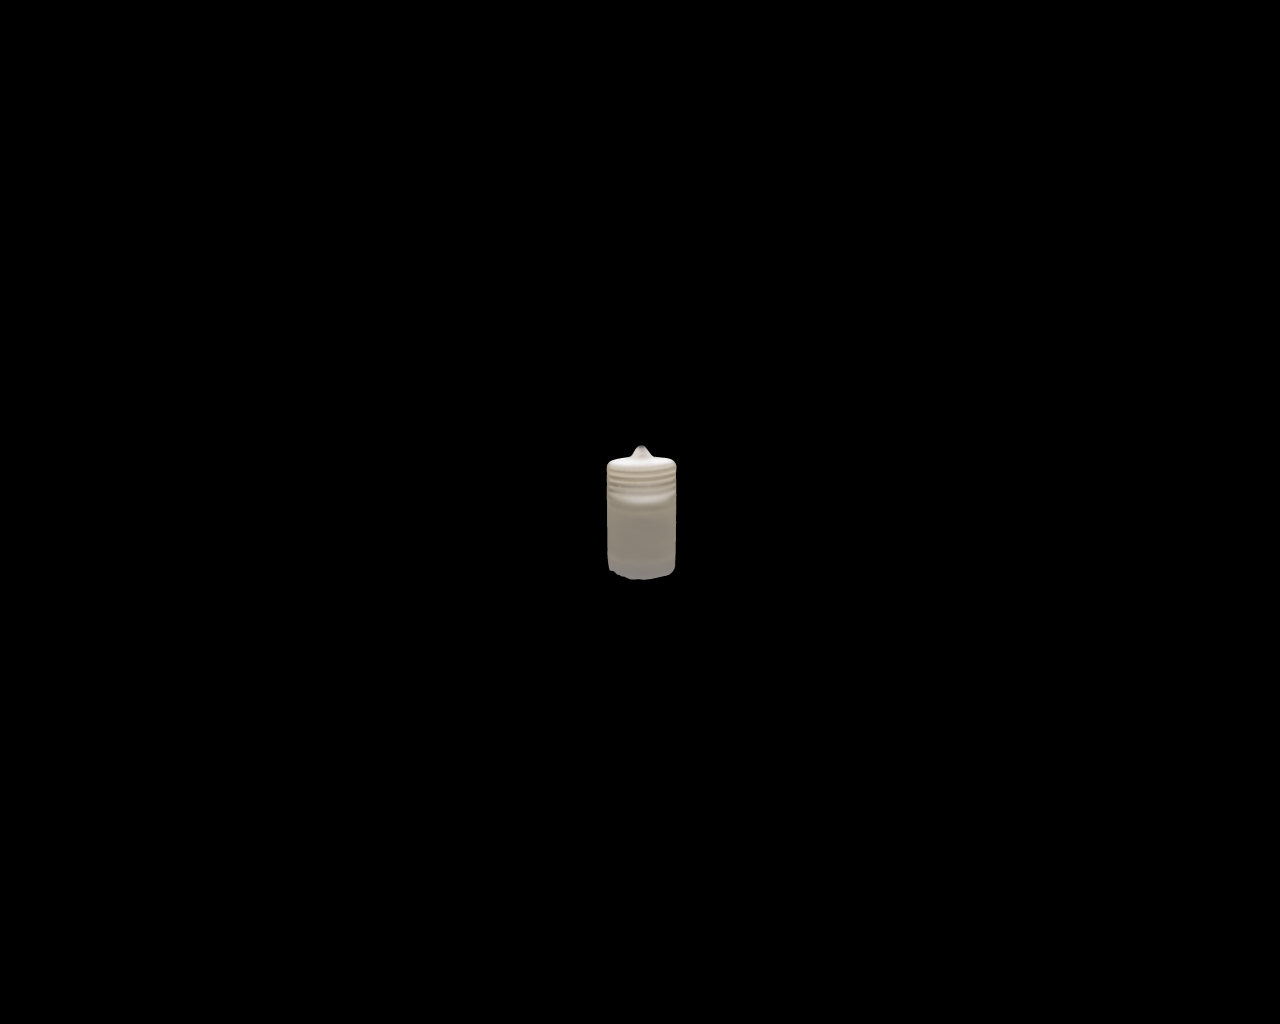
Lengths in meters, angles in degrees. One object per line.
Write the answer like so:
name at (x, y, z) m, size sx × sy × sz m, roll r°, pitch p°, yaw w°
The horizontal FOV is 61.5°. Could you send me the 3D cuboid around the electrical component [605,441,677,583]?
electrical component at (0.001, -0.003, 0.650) m, size 0.043 × 0.080 × 0.043 m, roll 0°, pitch 18°, yaw 0°
